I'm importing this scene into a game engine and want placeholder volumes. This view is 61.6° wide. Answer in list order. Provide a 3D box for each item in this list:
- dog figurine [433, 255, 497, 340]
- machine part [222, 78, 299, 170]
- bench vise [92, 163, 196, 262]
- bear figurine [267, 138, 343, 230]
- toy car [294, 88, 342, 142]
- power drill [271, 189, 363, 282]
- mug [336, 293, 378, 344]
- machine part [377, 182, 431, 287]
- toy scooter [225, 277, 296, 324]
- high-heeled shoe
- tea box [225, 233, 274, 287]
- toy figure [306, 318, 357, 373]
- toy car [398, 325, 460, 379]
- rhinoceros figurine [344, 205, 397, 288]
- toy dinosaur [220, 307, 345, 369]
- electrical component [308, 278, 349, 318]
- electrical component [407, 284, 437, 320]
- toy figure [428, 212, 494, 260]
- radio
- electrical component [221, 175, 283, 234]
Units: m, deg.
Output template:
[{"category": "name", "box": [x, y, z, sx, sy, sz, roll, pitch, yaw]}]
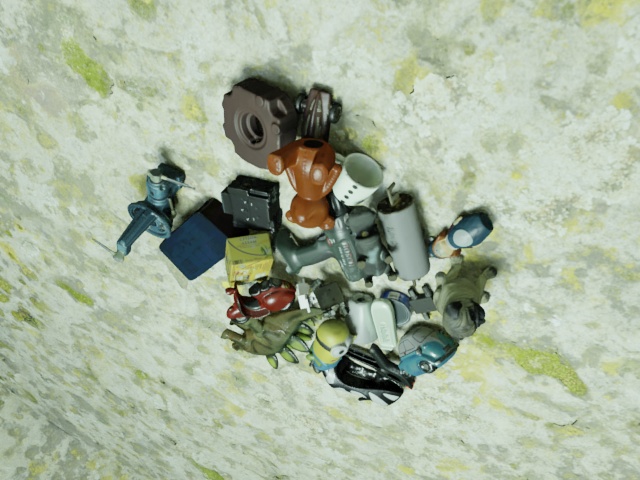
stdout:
[{"category": "dog figurine", "box": [0.271, 0.145, 1.080, 0.121, 0.190, 0.172, 15, 133, 16]}, {"category": "machine part", "box": [-0.120, -0.224, 1.051, 0.180, 0.056, 0.179, 26, 135, 30]}, {"category": "bench vise", "box": [-0.401, -0.055, 1.249, 0.129, 0.240, 0.223, 34, 150, -6]}, {"category": "bear figurine", "box": [-0.029, -0.089, 1.021, 0.120, 0.132, 0.195, 17, 124, 13]}, {"category": "toy car", "box": [-0.012, -0.195, 1.050, 0.089, 0.053, 0.202, 22, 134, 15]}, {"category": "power drill", "box": [-0.002, -0.004, 1.188, 0.207, 0.086, 0.231, -15, 120, 27]}, {"category": "mug", "box": [0.090, 0.178, 1.286, 0.110, 0.081, 0.107, 17, 123, 33]}, {"category": "machine part", "box": [0.171, -0.004, 1.088, 0.079, 0.079, 0.242, -1, 126, 28]}, {"category": "toy scooter", "box": [-0.153, 0.134, 1.285, 0.184, 0.075, 0.135, -23, 140, 6]}, {"category": "high-heeled shoe", "box": [0.104, 0.349, 1.410, 0.145, 0.086, 0.248, -26, 114, 35]}, {"category": "tea box", "box": [-0.168, 0.048, 1.249, 0.098, 0.068, 0.169, -9, 160, -16]}, {"category": "toy figure", "box": [0.017, 0.254, 1.275, 0.089, 0.082, 0.180, 32, 144, 2]}, {"category": "toy car", "box": [0.238, 0.253, 1.256, 0.103, 0.109, 0.161, 59, 145, 6]}, {"category": "rhinoceros figurine", "box": [0.103, 0.012, 1.083, 0.073, 0.112, 0.190, -15, 136, 7]}, {"category": "toy dinosaur", "box": [-0.118, 0.238, 1.423, 0.198, 0.105, 0.471, 38, 141, -13]}, {"category": "electrical component", "box": [0.016, 0.134, 1.241, 0.078, 0.045, 0.102, -18, 82, -1]}, {"category": "electrical component", "box": [0.237, 0.141, 1.210, 0.063, 0.021, 0.094, -15, 117, 35]}, {"category": "toy figure", "box": [0.267, -0.002, 1.058, 0.154, 0.058, 0.064, -38, 63, 43]}, {"category": "radio", "box": [-0.294, 0.001, 1.340, 0.131, 0.073, 0.229, 47, 130, -12]}, {"category": "electrical component", "box": [-0.156, -0.081, 1.212, 0.134, 0.058, 0.114, 11, 128, 19]}]
